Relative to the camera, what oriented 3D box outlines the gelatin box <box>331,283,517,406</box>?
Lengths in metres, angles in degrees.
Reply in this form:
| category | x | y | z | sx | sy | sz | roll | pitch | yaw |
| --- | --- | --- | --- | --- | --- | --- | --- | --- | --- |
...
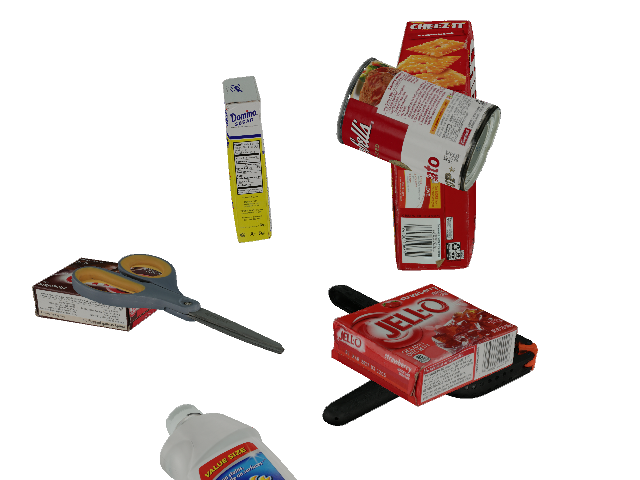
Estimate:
| category | x | y | z | sx | sy | sz | roll | pitch | yaw |
| --- | --- | --- | --- | --- | --- | --- | --- | --- | --- |
| gelatin box | 0.063 | 0.061 | 0.645 | 0.089 | 0.030 | 0.073 | -16 | 30 | -38 |

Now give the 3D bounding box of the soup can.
| category | x | y | z | sx | sy | sz | roll | pitch | yaw |
| --- | --- | --- | --- | --- | --- | --- | --- | --- | --- |
| soup can | 0.072 | -0.085 | 0.781 | 0.102 | 0.068 | 0.068 | 24 | 7 | 16 |

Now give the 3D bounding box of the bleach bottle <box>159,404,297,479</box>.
| category | x | y | z | sx | sy | sz | roll | pitch | yaw |
| --- | --- | --- | --- | --- | --- | --- | --- | --- | --- |
| bleach bottle | -0.057 | 0.200 | 0.760 | 0.102 | 0.068 | 0.251 | -18 | 34 | -24 |

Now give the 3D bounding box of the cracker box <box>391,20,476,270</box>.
| category | x | y | z | sx | sy | sz | roll | pitch | yaw |
| --- | --- | --- | --- | --- | --- | --- | --- | --- | --- |
| cracker box | 0.108 | -0.094 | 0.975 | 0.072 | 0.164 | 0.213 | 0 | 27 | 10 |

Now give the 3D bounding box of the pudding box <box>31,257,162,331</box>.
| category | x | y | z | sx | sy | sz | roll | pitch | yaw |
| --- | --- | --- | --- | --- | --- | --- | --- | --- | --- |
| pudding box | -0.221 | 0.054 | 1.090 | 0.114 | 0.039 | 0.090 | 5 | 19 | 21 |

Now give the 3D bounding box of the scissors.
| category | x | y | z | sx | sy | sz | roll | pitch | yaw |
| --- | --- | --- | --- | --- | --- | --- | --- | --- | --- |
| scissors | -0.108 | 0.048 | 0.885 | 0.202 | 0.016 | 0.096 | 13 | 24 | 15 |

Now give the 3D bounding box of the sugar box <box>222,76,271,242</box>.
| category | x | y | z | sx | sy | sz | roll | pitch | yaw |
| --- | --- | --- | --- | --- | --- | --- | --- | --- | --- |
| sugar box | -0.088 | -0.096 | 1.261 | 0.048 | 0.176 | 0.093 | -8 | 26 | -4 |

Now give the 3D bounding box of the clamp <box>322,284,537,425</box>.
| category | x | y | z | sx | sy | sz | roll | pitch | yaw |
| --- | --- | --- | --- | --- | --- | --- | --- | --- | --- |
| clamp | 0.100 | 0.116 | 1.021 | 0.210 | 0.164 | 0.036 | 6 | -43 | 7 |
